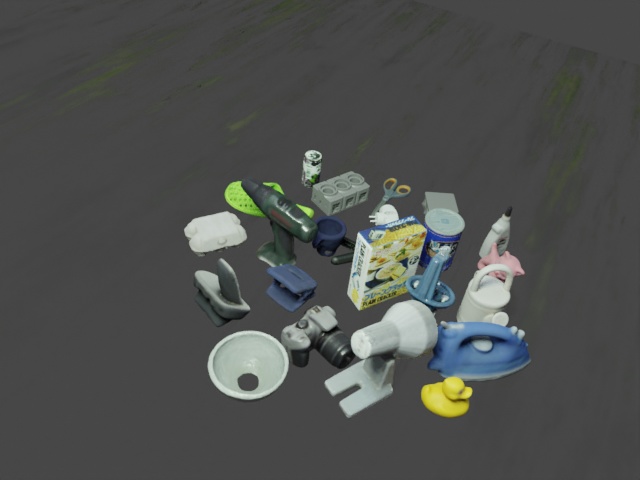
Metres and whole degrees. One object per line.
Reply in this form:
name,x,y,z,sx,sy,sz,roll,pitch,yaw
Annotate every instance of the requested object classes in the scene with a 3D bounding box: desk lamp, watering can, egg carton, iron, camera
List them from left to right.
egg carton,-0.274,-0.015,1.505,0.150,0.069,0.107,-15,47,-23
camera,0.005,0.222,1.264,0.143,0.101,0.136,-29,53,-33
desk lamp,0.127,0.238,1.181,0.204,0.213,0.117,-22,50,-28
iron,0.366,0.229,1.276,0.258,0.141,0.118,1,43,-6
watering can,0.397,0.136,1.343,0.101,0.194,0.172,-14,47,-22

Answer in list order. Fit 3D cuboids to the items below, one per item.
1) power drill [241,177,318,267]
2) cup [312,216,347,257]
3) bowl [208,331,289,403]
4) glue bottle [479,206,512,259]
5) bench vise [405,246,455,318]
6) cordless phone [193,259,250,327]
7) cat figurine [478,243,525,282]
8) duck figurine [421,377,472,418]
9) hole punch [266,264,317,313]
power drill,-0.110,-0.032,1.444,0.229,0.208,0.076,28,47,22
cup,0.014,0.005,1.504,0.091,0.095,0.118,26,46,20
bowl,-0.150,0.277,1.202,0.167,0.075,0.167,4,43,-3
glue bottle,0.484,-0.022,1.541,0.078,0.173,0.037,-20,49,-26
bench vise,0.249,0.130,1.309,0.121,0.220,0.207,16,43,10
cordless phone,-0.228,0.093,1.309,0.094,0.185,0.147,-31,54,-34
cat figurine,0.473,0.063,1.488,0.067,0.118,0.127,-5,44,-13
duck figurine,0.269,0.321,1.205,0.104,0.086,0.077,12,43,5
hole punch,-0.069,0.101,1.392,0.108,0.091,0.101,33,49,26
